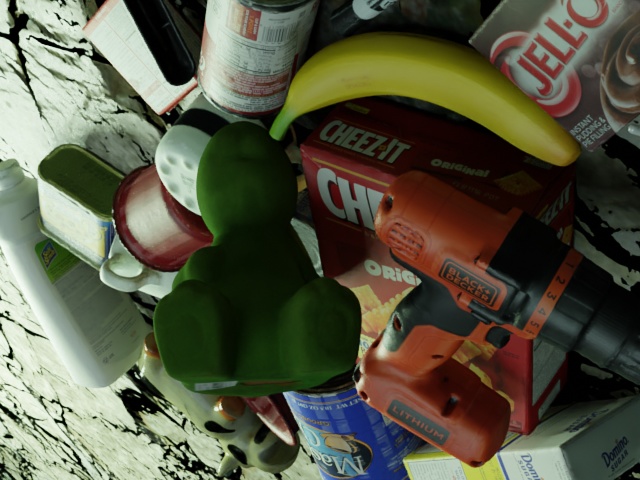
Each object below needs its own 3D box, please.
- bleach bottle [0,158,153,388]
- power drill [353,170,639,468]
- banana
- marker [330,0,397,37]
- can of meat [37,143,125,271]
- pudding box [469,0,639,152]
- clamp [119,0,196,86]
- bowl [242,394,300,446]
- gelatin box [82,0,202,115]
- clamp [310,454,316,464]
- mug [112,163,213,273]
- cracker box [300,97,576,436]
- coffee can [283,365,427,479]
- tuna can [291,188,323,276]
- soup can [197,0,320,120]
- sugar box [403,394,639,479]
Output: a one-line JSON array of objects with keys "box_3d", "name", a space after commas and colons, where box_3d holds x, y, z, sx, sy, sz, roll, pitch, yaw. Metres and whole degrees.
[{"box_3d": [-0.260, 0.027, 1.089, 0.068, 0.102, 0.251, 1, 125, 37], "name": "bleach bottle"}, {"box_3d": [0.103, 0.061, 0.630, 0.184, 0.057, 0.188, 32, 142, 13], "name": "power drill"}, {"box_3d": [0.059, -0.087, 0.628, 0.198, 0.037, 0.069, 8, 110, 30], "name": "banana"}, {"box_3d": [0.042, -0.145, 0.606, 0.020, 0.020, 0.121, 48, 148, -11], "name": "marker"}, {"box_3d": [-0.214, -0.030, 0.990, 0.102, 0.057, 0.084, 32, 146, 13], "name": "can of meat"}, {"box_3d": [0.138, -0.106, 0.531, 0.090, 0.039, 0.114, 41, 149, 0], "name": "pudding box"}, {"box_3d": [-0.139, -0.200, 0.682, 0.210, 0.036, 0.165, 51, 162, 13], "name": "clamp"}, {"box_3d": [-0.055, 0.107, 0.964, 0.162, 0.055, 0.162, 47, 165, 16], "name": "bowl"}, {"box_3d": [-0.123, -0.142, 0.778, 0.089, 0.030, 0.073, 48, 147, -11], "name": "gelatin box"}, {"box_3d": [0.044, 0.192, 1.006, 0.172, 0.039, 0.120, 10, 142, 36], "name": "clamp"}, {"box_3d": [-0.096, -0.025, 0.851, 0.117, 0.093, 0.082, 21, 154, -29], "name": "mug"}, {"box_3d": [0.081, 0.021, 0.720, 0.164, 0.072, 0.214, 21, 143, 29], "name": "cracker box"}, {"box_3d": [0.029, 0.135, 0.888, 0.103, 0.102, 0.140, 14, 140, 37], "name": "coffee can"}, {"box_3d": [-0.005, 0.001, 0.824, 0.086, 0.033, 0.086, 28, 146, 20], "name": "tuna can"}, {"box_3d": [-0.038, -0.132, 0.661, 0.068, 0.068, 0.102, 35, 148, 10], "name": "soup can"}, {"box_3d": [0.152, 0.157, 0.787, 0.177, 0.093, 0.048, -18, 93, 56], "name": "sugar box"}]
